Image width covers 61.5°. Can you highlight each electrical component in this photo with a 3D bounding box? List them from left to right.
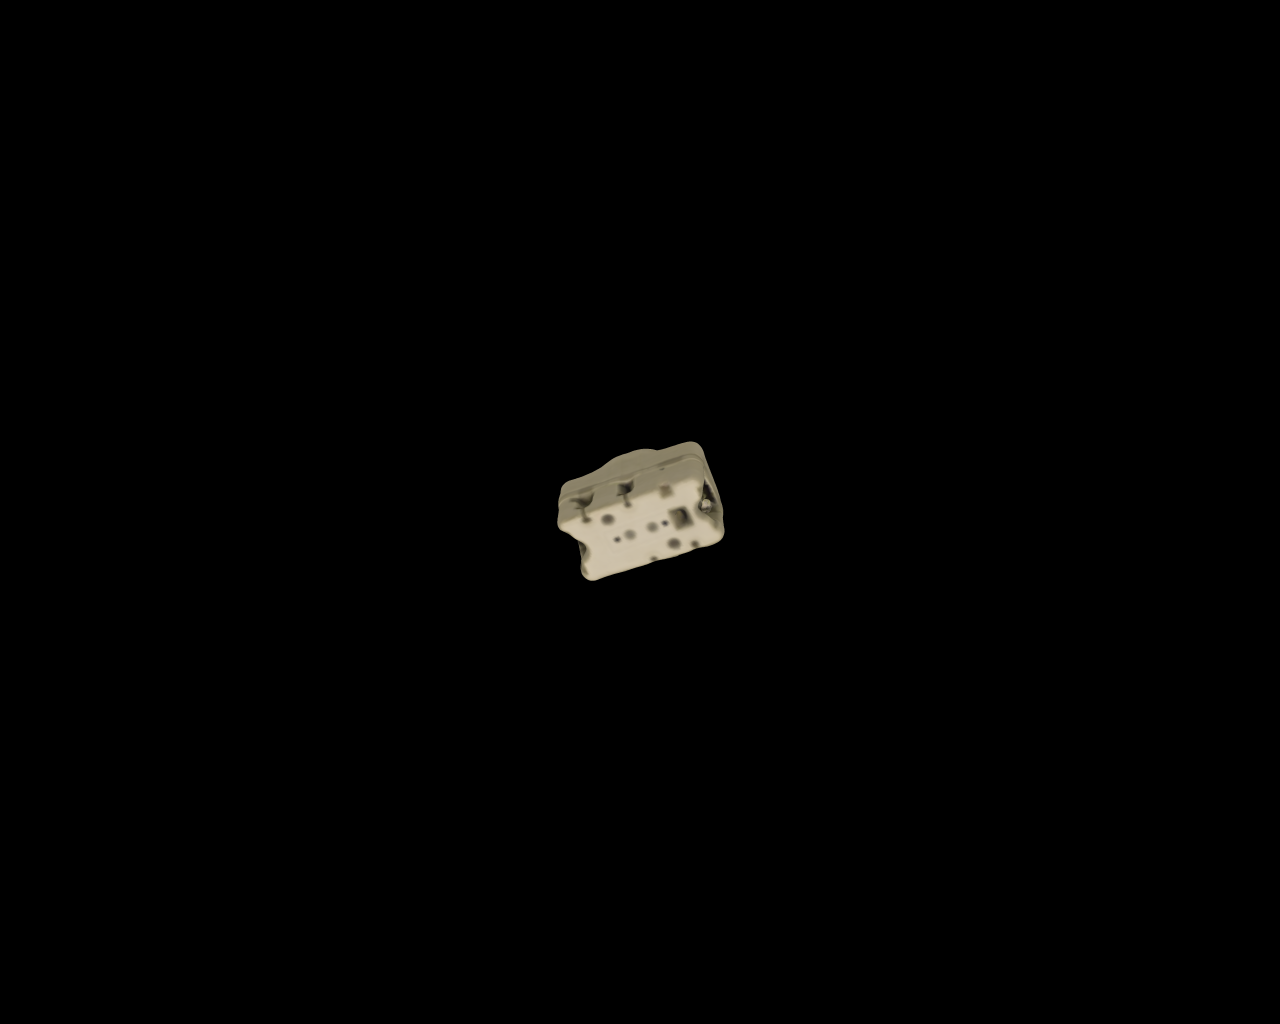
[{"bbox_3d":[0.001,-0.003,0.650,0.089,0.050,0.056,-18,29,10],"label":"electrical component"}]
